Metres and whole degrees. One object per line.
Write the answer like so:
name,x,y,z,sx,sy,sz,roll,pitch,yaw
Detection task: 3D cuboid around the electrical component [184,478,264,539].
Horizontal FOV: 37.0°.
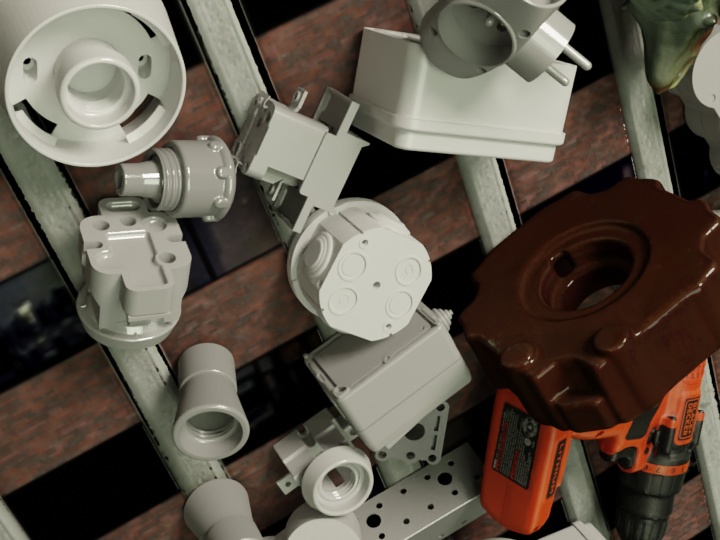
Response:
electrical component,-0.083,0.168,0.684,0.044,0.065,0.044,-10,116,-21

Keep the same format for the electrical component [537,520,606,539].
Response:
electrical component,0.183,0.271,0.831,0.056,0.108,0.108,-18,118,-15

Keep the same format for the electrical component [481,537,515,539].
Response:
electrical component,0.100,0.245,0.772,0.108,0.108,0.060,-19,155,-17

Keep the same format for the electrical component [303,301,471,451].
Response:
electrical component,0.024,0.061,0.690,0.096,0.062,0.061,-36,122,-7

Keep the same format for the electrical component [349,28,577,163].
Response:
electrical component,0.058,-0.101,0.626,0.113,0.078,0.057,2,108,-26

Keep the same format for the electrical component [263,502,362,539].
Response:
electrical component,-0.058,0.210,0.695,0.138,0.073,0.052,-38,98,3

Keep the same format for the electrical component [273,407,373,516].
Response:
electrical component,-0.021,0.128,0.701,0.066,0.055,0.048,-36,122,-8

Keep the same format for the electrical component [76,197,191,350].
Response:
electrical component,-0.126,0.006,0.591,0.058,0.078,0.057,-6,133,-24

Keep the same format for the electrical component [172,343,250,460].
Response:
electrical component,-0.090,0.075,0.639,0.044,0.065,0.044,-5,127,-7

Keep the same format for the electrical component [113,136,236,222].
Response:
electrical component,-0.102,-0.049,0.585,0.062,0.048,0.048,-4,114,-33

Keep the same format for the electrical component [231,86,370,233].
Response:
electrical component,-0.037,-0.068,0.616,0.064,0.042,0.081,20,102,-28

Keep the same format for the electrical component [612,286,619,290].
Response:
electrical component,0.223,0.007,0.770,0.066,0.047,0.076,-43,122,-4

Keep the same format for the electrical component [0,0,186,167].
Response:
electrical component,-0.140,-0.106,0.552,0.099,0.064,0.099,-15,131,-17

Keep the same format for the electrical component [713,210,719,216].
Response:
electrical component,0.283,0.006,0.781,0.047,0.076,0.083,-5,114,-23

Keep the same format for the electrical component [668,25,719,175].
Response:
electrical component,0.262,-0.105,0.723,0.052,0.074,0.138,-45,123,-2

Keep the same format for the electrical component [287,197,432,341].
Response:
electrical component,0.000,0.000,0.658,0.080,0.051,0.080,-10,116,-22

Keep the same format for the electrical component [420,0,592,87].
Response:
electrical component,0.081,-0.121,0.542,0.079,0.077,0.044,36,62,-11
